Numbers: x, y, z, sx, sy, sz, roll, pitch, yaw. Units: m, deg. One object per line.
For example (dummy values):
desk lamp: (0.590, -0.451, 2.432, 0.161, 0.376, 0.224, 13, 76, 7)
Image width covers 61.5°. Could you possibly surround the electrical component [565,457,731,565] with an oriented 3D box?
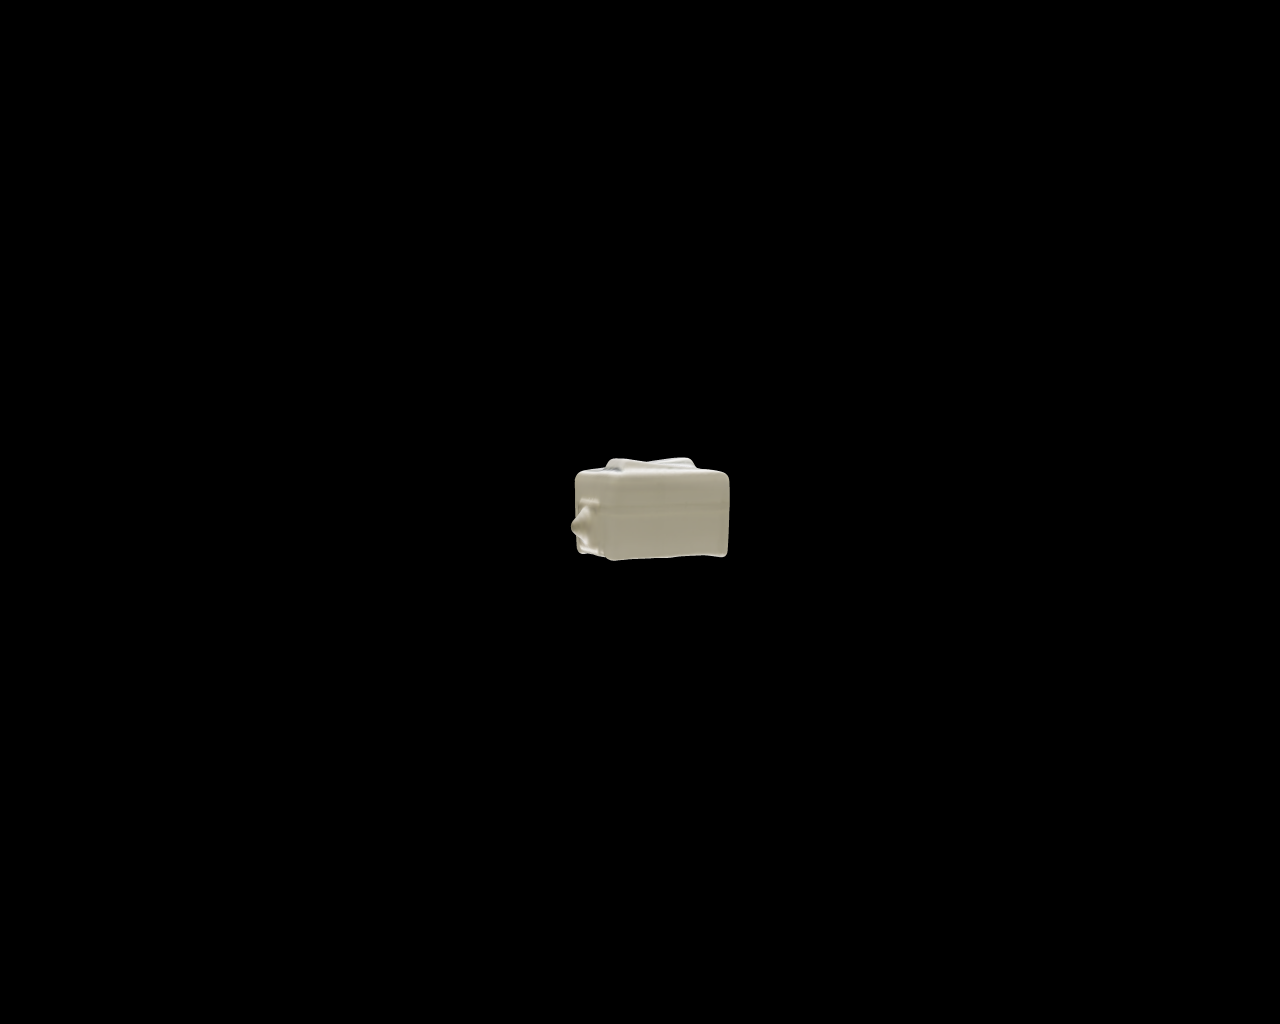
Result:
electrical component: (0.001, -0.003, 0.650, 0.096, 0.061, 0.061, -2, 4, -23)
